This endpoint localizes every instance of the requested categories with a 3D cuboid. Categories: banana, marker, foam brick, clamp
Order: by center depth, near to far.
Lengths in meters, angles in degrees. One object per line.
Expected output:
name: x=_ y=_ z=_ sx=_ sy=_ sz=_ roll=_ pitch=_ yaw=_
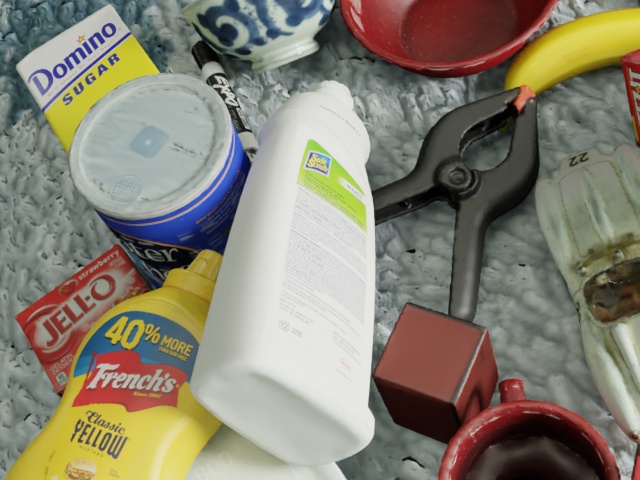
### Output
foam brick: x=0.070 y=0.081 z=0.630 sx=0.051 sy=0.078 sz=0.053 roll=16 pitch=65 yaw=24
clamp: x=0.095 y=-0.025 z=0.699 sx=0.171 sy=0.039 sz=0.120 roll=-44 pitch=76 yaw=-5
banana: x=0.213 y=-0.126 z=0.737 sx=0.198 sy=0.037 sz=0.069 roll=-12 pitch=87 yaw=11
marker: x=-0.073 y=-0.108 z=0.809 sx=0.020 sy=0.020 sz=0.121 roll=-25 pitch=58 yaw=0

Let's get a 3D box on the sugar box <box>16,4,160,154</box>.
sugar box: x=-0.155 y=-0.096 z=0.808 sx=0.093 sy=0.048 sz=0.176 roll=-34 pitch=60 yaw=-6

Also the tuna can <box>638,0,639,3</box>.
tuna can: x=0.267 y=-0.192 z=0.756 sx=0.086 sy=0.033 sz=0.086 roll=-6 pitch=59 yaw=10

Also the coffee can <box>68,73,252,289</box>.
coffee can: x=-0.088 y=-0.026 z=0.695 sx=0.103 sy=0.140 sz=0.103 roll=-6 pitch=60 yaw=11

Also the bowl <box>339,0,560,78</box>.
bowl: x=0.098 y=-0.173 z=0.779 sx=0.162 sy=0.055 sz=0.162 roll=-7 pitch=60 yaw=11

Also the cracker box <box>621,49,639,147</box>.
cracker box: x=0.292 y=-0.087 z=0.595 sx=0.164 sy=0.072 sz=0.214 roll=-20 pitch=20 yaw=-5

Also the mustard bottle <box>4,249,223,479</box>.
mustard bottle: x=-0.101 y=0.090 z=0.608 sx=0.096 sy=0.058 sz=0.191 roll=15 pitch=66 yaw=23

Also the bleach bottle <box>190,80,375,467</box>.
bleach bottle: x=-0.004 y=0.001 z=0.638 sx=0.068 sy=0.102 sz=0.250 roll=-28 pitch=36 yaw=36

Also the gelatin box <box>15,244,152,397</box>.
gelatin box: x=-0.154 y=0.057 z=0.730 sx=0.089 sy=0.030 sz=0.073 roll=-35 pitch=58 yaw=-6

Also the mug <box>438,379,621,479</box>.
mug: x=0.113 y=0.134 z=0.585 sx=0.093 sy=0.081 sz=0.117 roll=-12 pitch=59 yaw=8

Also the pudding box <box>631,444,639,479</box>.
pudding box: x=0.171 y=0.164 z=0.535 sx=0.039 sy=0.113 sz=0.090 roll=9 pitch=64 yaw=22
